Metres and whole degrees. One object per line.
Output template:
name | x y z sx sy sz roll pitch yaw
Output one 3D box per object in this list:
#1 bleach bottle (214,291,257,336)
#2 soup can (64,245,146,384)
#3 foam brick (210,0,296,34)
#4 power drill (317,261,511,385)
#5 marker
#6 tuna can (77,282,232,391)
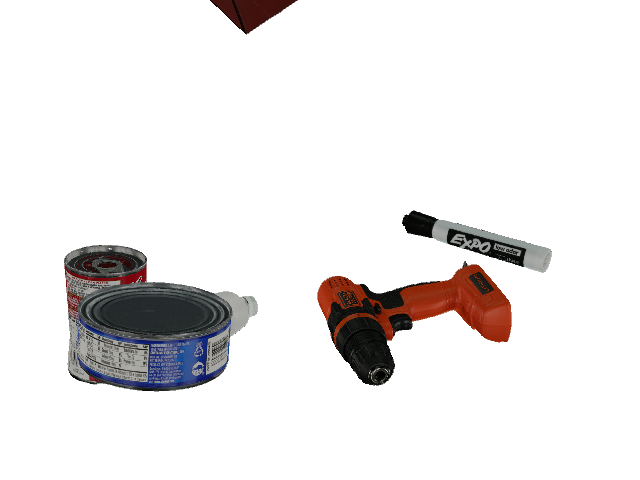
bleach bottle | -0.196 0.108 1.423 0.250 0.068 0.103 -12 26 -39
soup can | -0.182 0.063 0.905 0.068 0.102 0.068 3 19 -1
foam brick | -0.043 -0.198 0.765 0.078 0.053 0.051 -37 -31 -10
power drill | 0.102 0.084 1.127 0.187 0.057 0.184 -6 28 -12
marker | 0.118 -0.001 0.825 0.121 0.020 0.020 17 8 28
tuna can | -0.093 0.053 0.599 0.086 0.034 0.086 4 16 -1
